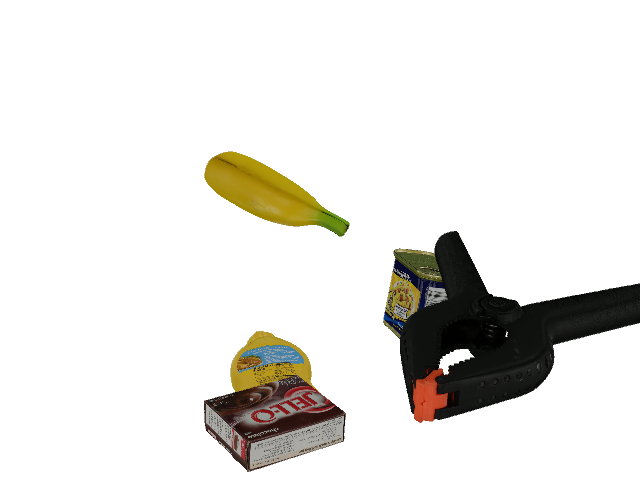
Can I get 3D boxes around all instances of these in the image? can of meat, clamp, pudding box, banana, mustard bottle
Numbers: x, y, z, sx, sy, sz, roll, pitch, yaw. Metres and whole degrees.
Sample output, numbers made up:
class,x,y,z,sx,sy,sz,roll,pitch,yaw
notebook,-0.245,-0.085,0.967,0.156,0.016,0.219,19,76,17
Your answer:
class,x,y,z,sx,sy,sz,roll,pitch,yaw
can of meat,0.110,0.064,1.150,0.057,0.084,0.102,6,14,-19
clamp,0.105,0.051,0.685,0.165,0.036,0.209,19,31,34
pudding box,-0.045,0.177,1.047,0.113,0.039,0.090,-14,25,-30
banana,-0.054,-0.040,0.827,0.069,0.037,0.198,40,-6,-32
mustard bottle,-0.056,0.165,1.260,0.096,0.058,0.192,-8,30,-10
